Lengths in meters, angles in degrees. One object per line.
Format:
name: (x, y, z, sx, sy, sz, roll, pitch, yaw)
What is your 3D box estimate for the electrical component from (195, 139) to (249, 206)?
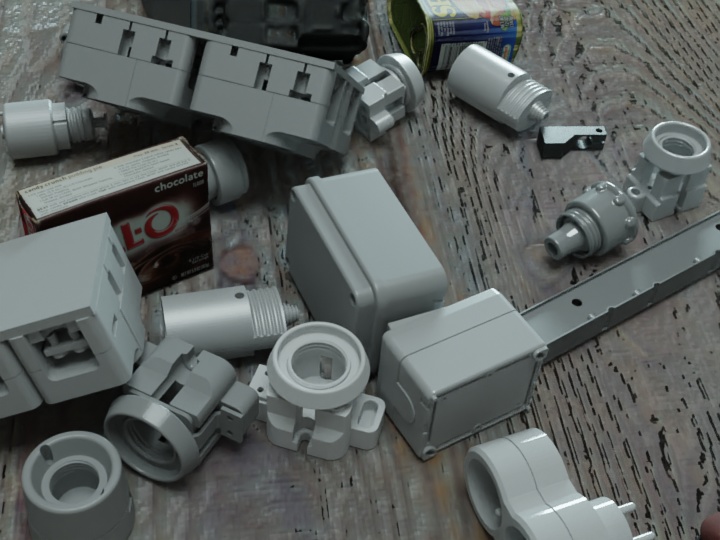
electrical component: (-0.111, -0.063, 0.741, 0.055, 0.045, 0.045, -22, 52, -24)

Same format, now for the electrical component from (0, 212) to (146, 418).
electrical component: (-0.202, 0.036, 0.594, 0.150, 0.061, 0.089, -16, 36, 5)

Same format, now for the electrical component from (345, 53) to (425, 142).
electrical component: (0.015, -0.135, 0.822, 0.055, 0.048, 0.066, -33, 56, -22)

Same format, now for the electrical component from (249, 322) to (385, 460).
electrical component: (-0.024, 0.067, 0.614, 0.078, 0.057, 0.058, 14, 47, 9)

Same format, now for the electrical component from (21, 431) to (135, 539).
electrical component: (-0.148, 0.117, 0.562, 0.055, 0.047, 0.055, 2, 46, -2)

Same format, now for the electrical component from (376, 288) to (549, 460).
electrical component: (0.061, 0.055, 0.629, 0.096, 0.061, 0.061, -21, 51, -23)

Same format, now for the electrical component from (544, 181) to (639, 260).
electrical component: (0.154, -0.028, 0.731, 0.062, 0.048, 0.048, -30, 55, -21)

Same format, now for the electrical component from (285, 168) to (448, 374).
electrical component: (0.000, 0.000, 0.667, 0.057, 0.078, 0.113, -13, 48, -21)

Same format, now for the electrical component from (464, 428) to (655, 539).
electrical component: (0.117, 0.140, 0.558, 0.074, 0.052, 0.138, -14, 49, -18)

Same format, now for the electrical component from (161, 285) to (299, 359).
electrical component: (-0.078, 0.032, 0.653, 0.081, 0.043, 0.043, -8, 47, -12)

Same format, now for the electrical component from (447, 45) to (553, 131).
electrical component: (0.112, -0.137, 0.832, 0.081, 0.043, 0.043, 37, 54, 27)

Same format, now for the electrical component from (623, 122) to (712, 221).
electrical component: (0.223, -0.072, 0.770, 0.066, 0.055, 0.048, -17, 50, -20)

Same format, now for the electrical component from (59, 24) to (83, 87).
electrical component: (-0.205, -0.172, 0.840, 0.066, 0.048, 0.055, 4, 38, -1)

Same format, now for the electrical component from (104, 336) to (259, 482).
electrical component: (-0.104, 0.079, 0.596, 0.078, 0.058, 0.057, 22, 45, 15)

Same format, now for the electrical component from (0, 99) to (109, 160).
electrical component: (-0.221, -0.103, 0.773, 0.078, 0.040, 0.040, -8, 47, -12)

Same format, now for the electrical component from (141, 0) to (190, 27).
electrical component: (-0.137, -0.259, 0.920, 0.109, 0.056, 0.108, -12, 48, -16)

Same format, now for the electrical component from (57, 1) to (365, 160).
electrical component: (-0.102, -0.127, 0.754, 0.186, 0.060, 0.105, 15, 3, 10)
